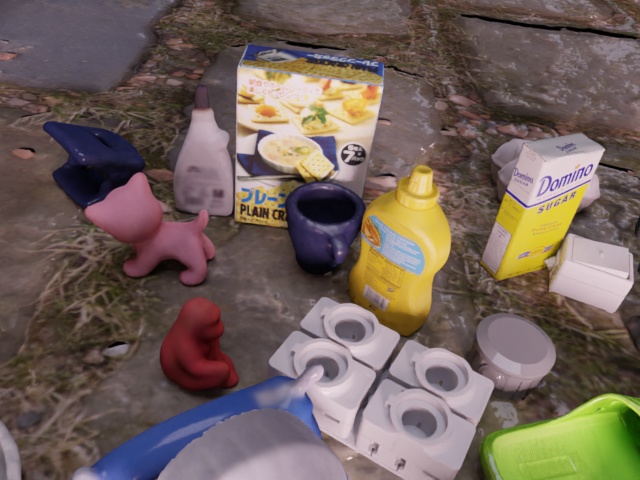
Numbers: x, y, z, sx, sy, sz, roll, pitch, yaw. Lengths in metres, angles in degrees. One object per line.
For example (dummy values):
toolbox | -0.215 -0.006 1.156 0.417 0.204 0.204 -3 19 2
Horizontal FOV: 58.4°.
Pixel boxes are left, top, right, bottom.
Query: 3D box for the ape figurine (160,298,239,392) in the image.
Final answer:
ape figurine | -0.111 0.092 0.534 0.076 0.092 0.078 6 41 -4

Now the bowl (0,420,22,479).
bowl | -0.289 0.199 0.393 0.167 0.075 0.167 5 41 -4

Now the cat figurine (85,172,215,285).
cat figurine | -0.182 -0.017 0.628 0.128 0.118 0.067 6 41 -4

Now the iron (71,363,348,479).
iron | -0.104 0.171 0.407 0.259 0.141 0.118 -17 47 -27

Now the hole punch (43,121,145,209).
hole punch | -0.287 -0.110 0.737 0.101 0.091 0.108 -29 53 -36

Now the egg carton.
egg carton | 0.330 -0.095 0.848 0.150 0.069 0.107 7 41 -2

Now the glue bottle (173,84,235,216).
glue bottle | -0.140 -0.108 0.697 0.078 0.173 0.037 6 41 -3

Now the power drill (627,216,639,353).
power drill | 0.428 0.052 0.589 0.229 0.208 0.076 27 44 20

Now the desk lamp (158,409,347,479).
desk lamp | -0.006 0.225 0.307 0.118 0.213 0.202 -22 49 -31

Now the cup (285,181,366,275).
cup | 0.006 0.002 0.657 0.092 0.095 0.117 -5 42 -15
